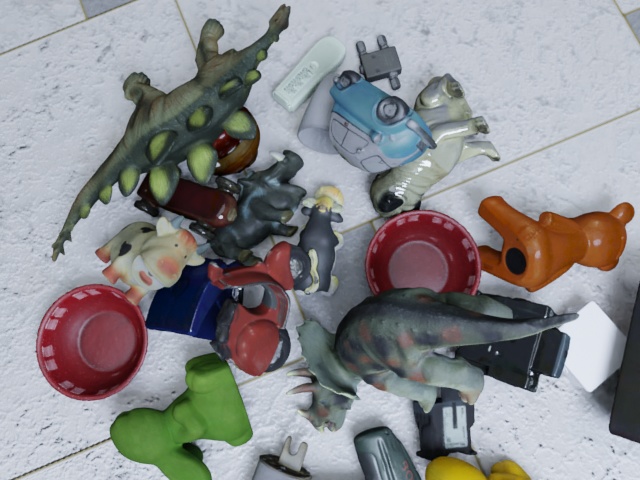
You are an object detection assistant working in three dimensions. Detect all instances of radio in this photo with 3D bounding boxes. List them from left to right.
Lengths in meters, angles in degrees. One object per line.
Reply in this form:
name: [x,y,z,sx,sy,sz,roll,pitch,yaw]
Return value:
radio: [0.453,0.154,0.696,0.073,0.131,0.229,10,78,48]

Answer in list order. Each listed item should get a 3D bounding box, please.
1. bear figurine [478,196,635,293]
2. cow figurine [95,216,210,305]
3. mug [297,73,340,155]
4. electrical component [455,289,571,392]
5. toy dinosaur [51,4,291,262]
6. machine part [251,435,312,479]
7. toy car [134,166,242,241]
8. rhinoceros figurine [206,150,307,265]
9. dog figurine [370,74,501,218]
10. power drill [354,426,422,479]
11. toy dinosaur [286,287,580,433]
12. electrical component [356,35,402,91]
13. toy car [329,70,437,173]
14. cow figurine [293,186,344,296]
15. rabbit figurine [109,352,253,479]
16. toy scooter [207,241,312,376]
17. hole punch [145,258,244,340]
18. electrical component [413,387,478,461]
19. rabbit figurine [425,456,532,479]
bear figurine: [0.329,-0.005,0.753,0.196,0.120,0.132,-16,34,-25]
cow figurine: [-0.230,0.020,0.735,0.127,0.195,0.085,-46,118,-12]
mug: [0.029,-0.191,0.809,0.110,0.080,0.107,12,75,-1]
electrical component: [0.259,0.135,0.720,0.134,0.058,0.115,11,80,38]
toy dinosaur: [-0.212,-0.156,0.754,0.471,0.105,0.199,-40,49,10]
machine part: [-0.075,0.381,0.711,0.079,0.079,0.243,20,83,6]
toy car: [-0.195,-0.060,0.784,0.202,0.053,0.089,17,79,37]
rhinoceros figurine: [-0.086,-0.047,0.795,0.112,0.073,0.190,38,86,19]
dog figurine: [0.140,-0.138,0.791,0.191,0.121,0.172,-30,45,15]
power drill: [0.061,0.368,0.673,0.207,0.086,0.232,-10,73,-24]
toy dinosaur: [0.087,0.121,0.642,0.192,0.404,0.131,18,54,-14]
electrical component: [0.093,-0.275,0.847,0.063,0.021,0.094,-17,81,0]
toy car: [0.066,-0.146,0.713,0.162,0.109,0.103,40,98,28]
cow figurine: [-0.003,-0.004,0.766,0.068,0.098,0.167,6,82,8]
rabbit figurine: [-0.187,0.247,0.724,0.170,0.121,0.159,-19,101,-15]
toy scooter: [-0.092,0.084,0.680,0.135,0.075,0.183,12,97,-37]
hole punch: [-0.172,0.080,0.740,0.142,0.092,0.115,-3,80,42]
electrical component: [0.167,0.232,0.727,0.075,0.048,0.119,-1,80,-25]
rabbit figurine: [0.204,0.333,0.652,0.173,0.162,0.122,37,91,-9]
